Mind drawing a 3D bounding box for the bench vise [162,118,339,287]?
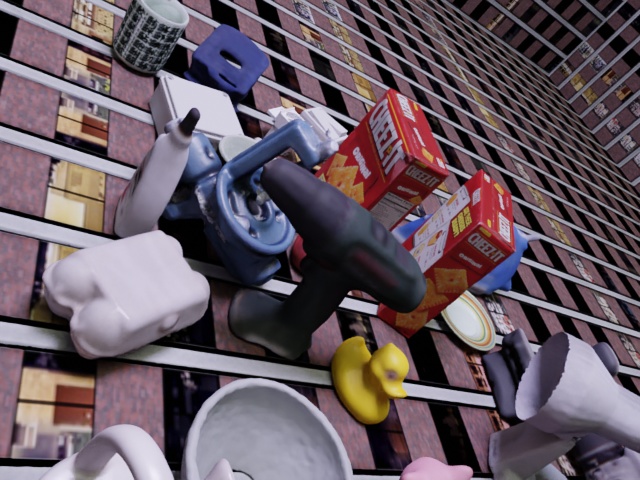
[{"bbox_3d":[-0.092,-0.071,0.645,0.208,0.219,0.121,36,34,-11],"label":"bench vise"}]

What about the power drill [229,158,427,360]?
[{"bbox_3d":[-0.009,0.036,0.624,0.230,0.208,0.075,28,36,-22],"label":"power drill"}]

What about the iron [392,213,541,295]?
[{"bbox_3d":[0.263,-0.004,1.012,0.259,0.141,0.118,23,38,-28],"label":"iron"}]

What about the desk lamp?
[{"bbox_3d":[0.315,0.243,0.730,0.203,0.213,0.118,41,34,-4],"label":"desk lamp"}]

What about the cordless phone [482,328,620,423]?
[{"bbox_3d":[0.347,0.185,0.852,0.094,0.184,0.147,19,40,-32],"label":"cordless phone"}]

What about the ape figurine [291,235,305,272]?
[{"bbox_3d":[0.007,0.003,0.783,0.076,0.092,0.077,-8,58,-50],"label":"ape figurine"}]

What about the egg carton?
[{"bbox_3d":[-0.181,0.052,0.554,0.107,0.069,0.151,51,34,11],"label":"egg carton"}]

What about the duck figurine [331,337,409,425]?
[{"bbox_3d":[0.067,0.155,0.683,0.078,0.086,0.104,6,48,-42],"label":"duck figurine"}]

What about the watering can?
[{"bbox_3d":[-0.130,0.179,0.355,0.101,0.193,0.173,49,34,9],"label":"watering can"}]

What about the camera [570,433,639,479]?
[{"bbox_3d":[0.448,0.332,0.872,0.144,0.100,0.136,7,48,-42],"label":"camera"}]

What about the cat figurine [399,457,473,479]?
[{"bbox_3d":[0.119,0.273,0.580,0.128,0.117,0.067,40,34,-5],"label":"cat figurine"}]

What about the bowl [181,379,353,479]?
[{"bbox_3d":[-0.055,0.213,0.503,0.168,0.074,0.167,28,37,-22],"label":"bowl"}]

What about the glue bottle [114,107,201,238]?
[{"bbox_3d":[-0.170,-0.076,0.612,0.037,0.173,0.078,20,40,-31],"label":"glue bottle"}]

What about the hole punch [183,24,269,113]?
[{"bbox_3d":[-0.149,-0.281,0.932,0.109,0.091,0.101,36,34,-11],"label":"hole punch"}]
